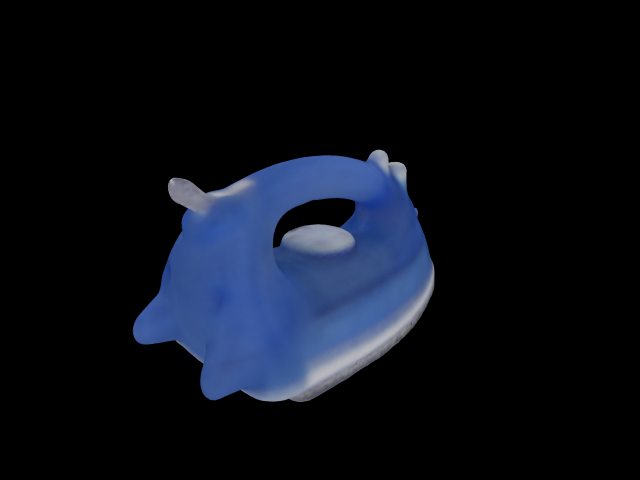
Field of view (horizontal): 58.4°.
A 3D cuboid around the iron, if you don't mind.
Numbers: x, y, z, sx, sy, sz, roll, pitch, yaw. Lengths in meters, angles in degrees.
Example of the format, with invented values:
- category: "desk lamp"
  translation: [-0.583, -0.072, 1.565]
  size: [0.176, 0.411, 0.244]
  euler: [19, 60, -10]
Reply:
- category: "iron"
  translation: [0.004, 0.001, 0.400]
  size: [0.118, 0.141, 0.259]
  euler: [22, 31, 40]
